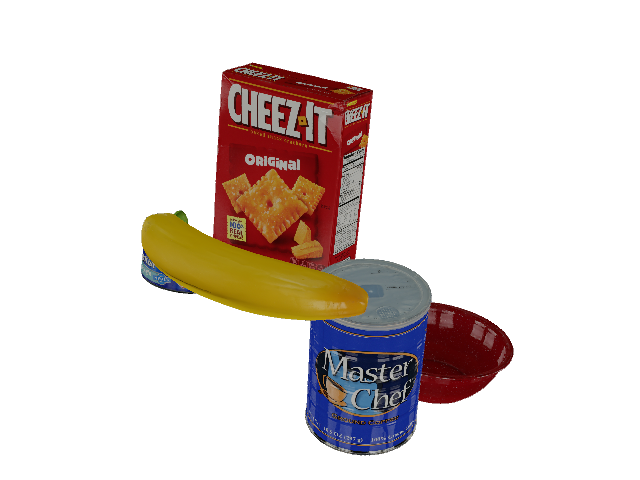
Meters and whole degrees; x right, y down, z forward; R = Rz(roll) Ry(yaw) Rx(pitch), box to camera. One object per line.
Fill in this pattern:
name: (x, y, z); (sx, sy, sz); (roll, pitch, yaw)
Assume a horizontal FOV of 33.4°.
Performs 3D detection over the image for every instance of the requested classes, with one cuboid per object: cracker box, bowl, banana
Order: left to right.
banana: (-0.060, 0.013, 0.695); (0.069, 0.037, 0.198); (-26, 36, -37)
cracker box: (-0.036, -0.079, 1.214); (0.164, 0.214, 0.072); (17, 25, 26)
bowl: (0.119, 0.125, 1.129); (0.162, 0.055, 0.162); (5, 25, -2)

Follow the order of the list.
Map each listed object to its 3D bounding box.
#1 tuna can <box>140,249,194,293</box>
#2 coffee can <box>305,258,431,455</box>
tuna can: (-0.135, 0.022, 1.063); (0.086, 0.034, 0.086); (8, 19, -3)
coffee can: (0.040, 0.101, 0.937); (0.103, 0.140, 0.103); (2, 30, -1)
